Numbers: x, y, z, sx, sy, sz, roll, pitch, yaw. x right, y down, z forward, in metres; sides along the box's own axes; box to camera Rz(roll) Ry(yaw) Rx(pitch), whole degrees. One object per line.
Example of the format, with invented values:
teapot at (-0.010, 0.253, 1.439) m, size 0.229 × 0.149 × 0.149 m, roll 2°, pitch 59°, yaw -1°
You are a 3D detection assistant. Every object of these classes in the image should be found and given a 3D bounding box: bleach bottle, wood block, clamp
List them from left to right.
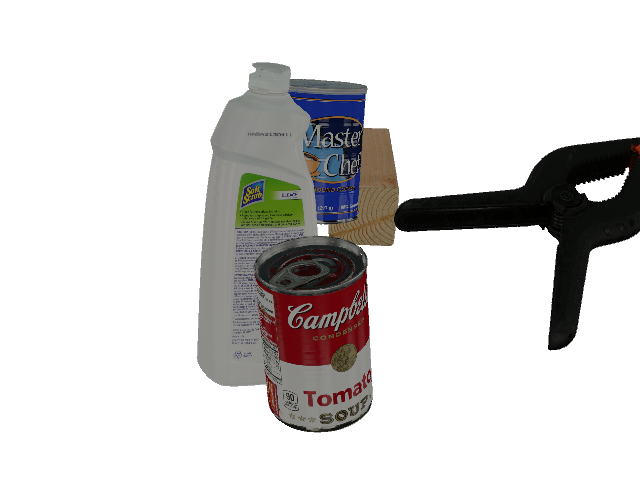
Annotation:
bleach bottle at (-0.041, -0.013, 0.840) m, size 0.102 × 0.251 × 0.068 m, roll -4°, pitch 21°, yaw -27°
wood block at (0.057, -0.081, 1.514) m, size 0.091 × 0.090 × 0.206 m, roll 2°, pitch 28°, yaw -2°
clamp at (0.183, -0.012, 0.788) m, size 0.209 × 0.036 × 0.165 m, roll -26°, pitch 53°, yaw -21°

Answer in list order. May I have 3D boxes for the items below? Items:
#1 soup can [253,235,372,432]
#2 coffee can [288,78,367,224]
soup can at (-0.003, 0.058, 0.655) m, size 0.068 × 0.102 × 0.068 m, roll -3°, pitch 27°, yaw 1°
coffee can at (-0.006, -0.096, 1.125) m, size 0.103 × 0.140 × 0.103 m, roll 3°, pitch 12°, yaw -1°
